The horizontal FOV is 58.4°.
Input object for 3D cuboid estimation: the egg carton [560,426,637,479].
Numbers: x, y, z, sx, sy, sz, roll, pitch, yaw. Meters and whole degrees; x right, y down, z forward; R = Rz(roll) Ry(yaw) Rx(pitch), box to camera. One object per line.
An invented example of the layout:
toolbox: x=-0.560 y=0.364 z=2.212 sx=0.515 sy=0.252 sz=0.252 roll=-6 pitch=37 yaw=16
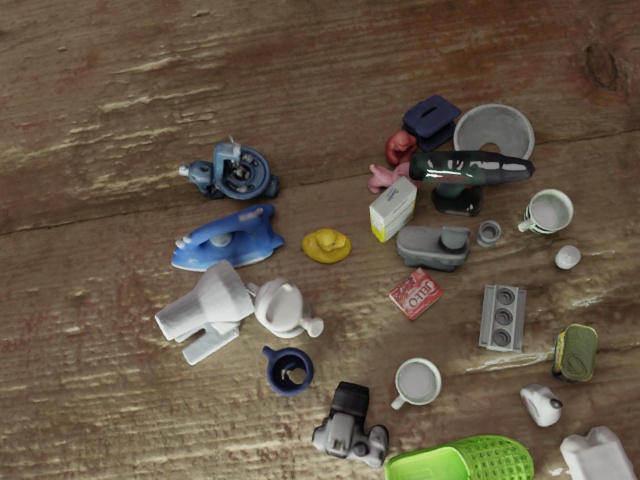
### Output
egg carton: x=0.505 y=0.418 z=1.027 sx=0.107 sy=0.069 sz=0.150 roll=-19 pitch=71 yaw=1

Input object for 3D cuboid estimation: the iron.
iron: x=-0.215 y=-0.005 z=1.212 sx=0.258 sy=0.141 sz=0.118 roll=-19 pitch=71 yaw=1

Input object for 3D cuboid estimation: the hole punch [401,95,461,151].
hole punch: x=0.242 y=-0.266 z=1.263 sx=0.109 sy=0.091 sz=0.101 roll=-36 pitch=72 yaw=-5

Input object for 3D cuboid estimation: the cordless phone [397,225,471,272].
cordless phone: x=0.226 y=-0.005 z=1.134 sx=0.147 sy=0.185 sz=0.094 roll=4 pitch=73 yaw=9

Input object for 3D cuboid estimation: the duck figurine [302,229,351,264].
duck figurine: x=0.011 y=0.004 z=1.210 sx=0.104 sy=0.086 sz=0.077 roll=2 pitch=73 yaw=8

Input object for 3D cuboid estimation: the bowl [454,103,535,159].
bowl: x=0.370 y=-0.205 z=1.237 sx=0.167 sy=0.075 sz=0.167 roll=-2 pitch=72 yaw=7

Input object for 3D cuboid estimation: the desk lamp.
desk lamp: x=-0.221 y=0.146 z=1.127 sx=0.203 sy=0.214 sz=0.117 roll=-35 pitch=72 yaw=-4

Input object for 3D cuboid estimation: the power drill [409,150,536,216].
power drill: x=0.293 y=-0.119 z=1.149 sx=0.229 sy=0.208 sz=0.076 roll=8 pitch=74 yaw=10

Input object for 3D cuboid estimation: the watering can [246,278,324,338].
watering can: x=-0.072 y=0.131 z=1.124 sx=0.172 sy=0.194 sz=0.101 roll=8 pitch=74 yaw=10

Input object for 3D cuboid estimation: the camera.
camera: x=0.066 y=0.346 z=1.088 sx=0.143 sy=0.101 sz=0.137 roll=12 pitch=74 yaw=11

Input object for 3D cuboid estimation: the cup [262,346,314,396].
cup: x=-0.063 y=0.256 z=1.136 sx=0.117 sy=0.095 sz=0.092 roll=37 pitch=81 yaw=16

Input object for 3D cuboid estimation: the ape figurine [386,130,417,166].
ape figurine: x=0.177 y=-0.208 z=1.253 sx=0.078 sy=0.092 sz=0.076 roll=-25 pitch=71 yaw=-1

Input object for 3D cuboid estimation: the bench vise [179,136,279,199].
bench vise: x=-0.204 y=-0.142 z=1.212 sx=0.207 sy=0.220 sz=0.121 roll=-12 pitch=71 yaw=4

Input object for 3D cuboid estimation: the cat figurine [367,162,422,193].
cat figurine: x=0.164 y=-0.134 z=1.218 sx=0.127 sy=0.118 sz=0.067 roll=19 pitch=76 yaw=13

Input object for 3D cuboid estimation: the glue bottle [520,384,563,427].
glue bottle: x=0.404 y=0.294 z=1.024 sx=0.037 sy=0.173 sz=0.078 roll=-28 pitch=71 yaw=-2
